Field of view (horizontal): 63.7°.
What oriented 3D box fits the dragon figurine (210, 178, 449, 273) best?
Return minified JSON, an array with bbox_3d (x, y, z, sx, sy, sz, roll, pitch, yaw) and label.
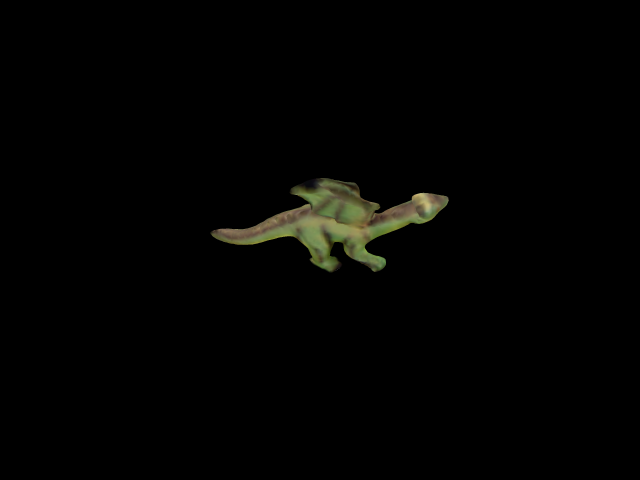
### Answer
[{"bbox_3d":[0.003,-0.043,0.850,0.410,0.125,0.238,0,-26,0],"label":"dragon figurine"}]
